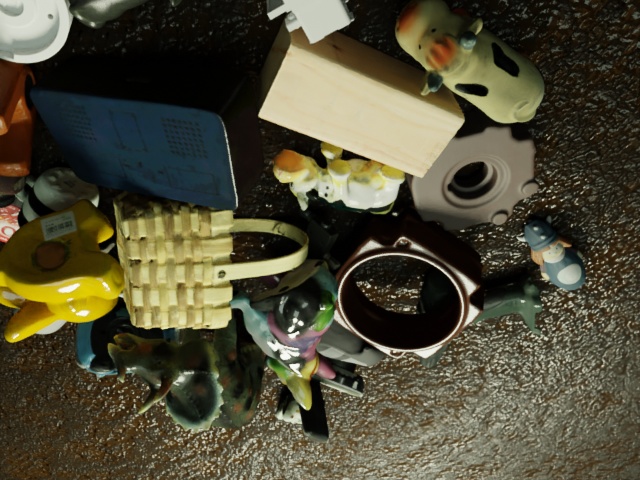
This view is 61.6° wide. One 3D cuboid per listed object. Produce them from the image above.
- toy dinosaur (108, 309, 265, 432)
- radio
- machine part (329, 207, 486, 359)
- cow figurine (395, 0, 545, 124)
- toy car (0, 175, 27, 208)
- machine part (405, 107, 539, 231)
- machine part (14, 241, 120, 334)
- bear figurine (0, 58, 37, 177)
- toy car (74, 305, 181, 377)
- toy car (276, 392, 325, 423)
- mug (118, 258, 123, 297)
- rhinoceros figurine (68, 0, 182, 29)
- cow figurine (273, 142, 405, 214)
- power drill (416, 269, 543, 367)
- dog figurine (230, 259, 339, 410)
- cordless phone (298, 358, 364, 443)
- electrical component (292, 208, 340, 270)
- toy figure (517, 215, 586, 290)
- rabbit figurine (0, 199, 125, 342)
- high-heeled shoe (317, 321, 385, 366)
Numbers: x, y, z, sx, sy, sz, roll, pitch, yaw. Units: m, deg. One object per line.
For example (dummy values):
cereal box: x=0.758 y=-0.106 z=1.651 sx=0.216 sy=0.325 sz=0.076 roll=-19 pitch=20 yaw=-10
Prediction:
toy dinosaur: x=-0.154 y=0.225 z=0.839 sx=0.131 sy=0.192 sz=0.404 roll=-12 pitch=144 yaw=12
radio: x=-0.177 y=-0.114 z=0.575 sx=0.230 sy=0.073 sz=0.130 roll=12 pitch=139 yaw=19
machine part: x=0.121 y=0.069 z=0.787 sx=0.201 sy=0.087 sz=0.201 roll=34 pitch=126 yaw=-6
cow figurine: x=0.158 y=-0.183 z=0.562 sx=0.195 sy=0.127 sz=0.085 roll=23 pitch=124 yaw=-28
toy car: x=-0.447 y=-0.100 z=0.620 sx=0.202 sy=0.053 sz=0.089 roll=20 pitch=132 yaw=-14
machine part: x=0.197 y=-0.088 z=0.707 sx=0.179 sy=0.056 sz=0.179 roll=-2 pitch=133 yaw=-2
machine part: x=-0.370 y=0.066 z=0.782 sx=0.079 sy=0.079 sz=0.243 roll=32 pitch=122 yaw=-31
bear figurine: x=-0.400 y=-0.148 z=0.540 sx=0.196 sy=0.132 sz=0.120 roll=2 pitch=154 yaw=-17
toy car: x=-0.313 y=0.165 z=0.878 sx=0.161 sy=0.109 sz=0.103 roll=3 pitch=158 yaw=-24
toy car: x=-0.041 y=0.331 z=1.042 sx=0.073 sy=0.056 sz=0.201 roll=13 pitch=161 yaw=-7
mug: x=-0.231 y=0.062 z=0.779 sx=0.107 sy=0.110 sz=0.081 roll=22 pitch=122 yaw=-40
rhinoceros figurine: x=-0.145 y=-0.253 z=0.475 sx=0.190 sy=0.112 sz=0.073 roll=-14 pitch=132 yaw=18
cow figurine: x=0.021 y=-0.074 z=0.697 sx=0.167 sy=0.068 sz=0.098 roll=2 pitch=140 yaw=-7
power drill: x=0.264 y=0.132 z=0.918 sx=0.207 sy=0.086 sz=0.231 roll=-6 pitch=132 yaw=10
dog figurine: x=-0.025 y=0.142 z=0.781 sx=0.192 sy=0.108 sz=0.219 roll=-8 pitch=118 yaw=41
cordless phone: x=0.018 y=0.277 z=0.951 sx=0.146 sy=0.184 sz=0.088 roll=30 pitch=120 yaw=-29
electrical component: x=-0.002 y=-0.002 z=0.754 sx=0.021 sy=0.094 sz=0.063 roll=-25 pitch=153 yaw=-45
toy figure: x=0.364 y=0.022 z=0.832 sx=0.154 sy=0.058 sz=0.064 roll=41 pitch=80 yaw=-33
rabbit figurine: x=-0.304 y=0.058 z=0.646 sx=0.162 sy=0.122 sz=0.173 roll=-29 pitch=160 yaw=-15
high-heeled shoe: x=-0.005 y=0.162 z=0.941 sx=0.249 sy=0.086 sz=0.145 roll=18 pitch=171 yaw=6
